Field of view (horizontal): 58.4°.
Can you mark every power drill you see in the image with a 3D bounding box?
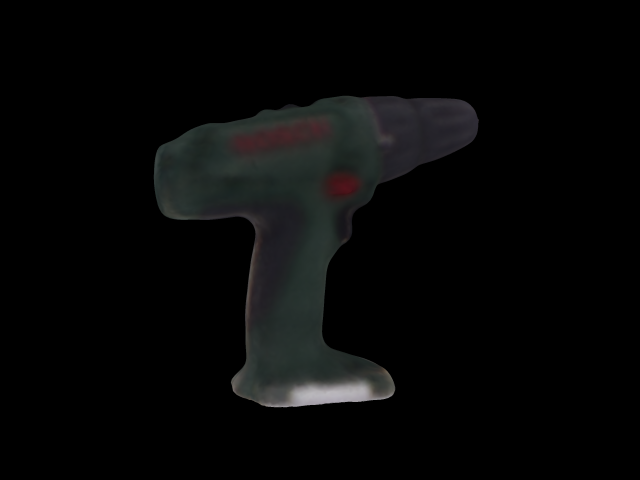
[{"bbox_3d":[0.004,0.001,0.400,0.230,0.208,0.075,0,0,-13],"label":"power drill"}]
